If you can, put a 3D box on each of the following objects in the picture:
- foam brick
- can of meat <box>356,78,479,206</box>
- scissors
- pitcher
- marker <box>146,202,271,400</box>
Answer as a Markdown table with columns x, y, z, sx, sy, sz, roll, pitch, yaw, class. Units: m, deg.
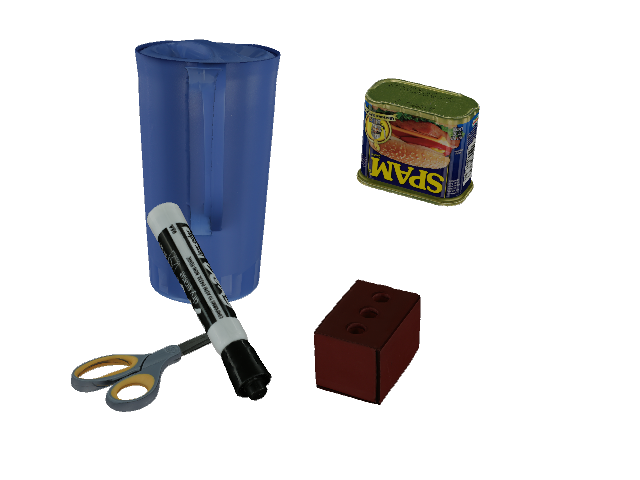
| x | y | z | sx | sy | sz | roll | pitch | yaw | class |
| --- | --- | --- | --- | --- | --- | --- | --- | --- | --- |
| 0.035 | 0.073 | 0.780 | 0.053 | 0.051 | 0.078 | 12 | 33 | 23 | foam brick |
| 0.085 | -0.087 | 0.929 | 0.102 | 0.084 | 0.057 | 17 | 36 | 21 | can of meat |
| -0.151 | 0.128 | 1.085 | 0.201 | 0.016 | 0.096 | -12 | 31 | -29 | scissors |
| -0.109 | -0.064 | 1.008 | 0.145 | 0.243 | 0.148 | 17 | 23 | 38 | pitcher |
| -0.057 | 0.030 | 0.538 | 0.020 | 0.121 | 0.020 | -23 | -32 | -15 | marker |
